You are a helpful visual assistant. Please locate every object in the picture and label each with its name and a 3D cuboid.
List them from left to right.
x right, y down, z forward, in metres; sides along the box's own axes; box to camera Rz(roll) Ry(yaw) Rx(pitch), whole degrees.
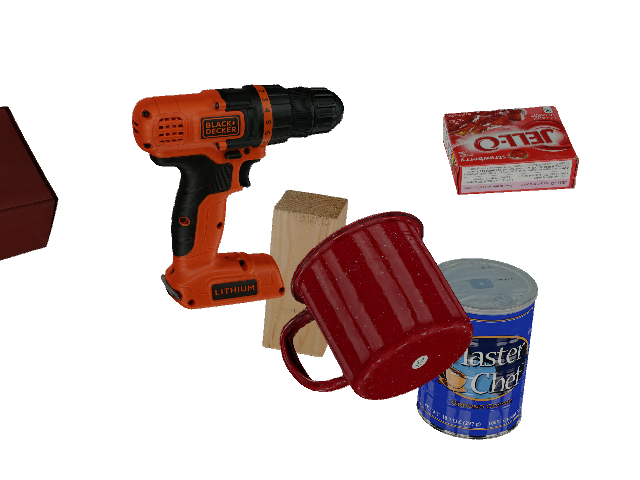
[{"bbox_3d":[-0.201,-0.033,0.645,0.051,0.078,0.053,-18,-28,-32],"label":"foam brick"},{"bbox_3d":[-0.068,-0.041,0.920,0.184,0.188,0.057,-7,21,-20],"label":"power drill"},{"bbox_3d":[-0.022,0.045,1.486,0.090,0.206,0.090,9,22,8],"label":"wood block"},{"bbox_3d":[0.030,0.049,0.650,0.117,0.081,0.093,-31,-29,4],"label":"mug"},{"bbox_3d":[0.147,0.101,1.013,0.103,0.140,0.103,1,25,-1],"label":"coffee can"},{"bbox_3d":[0.140,-0.068,0.796,0.089,0.030,0.073,-4,38,0],"label":"gelatin box"}]
